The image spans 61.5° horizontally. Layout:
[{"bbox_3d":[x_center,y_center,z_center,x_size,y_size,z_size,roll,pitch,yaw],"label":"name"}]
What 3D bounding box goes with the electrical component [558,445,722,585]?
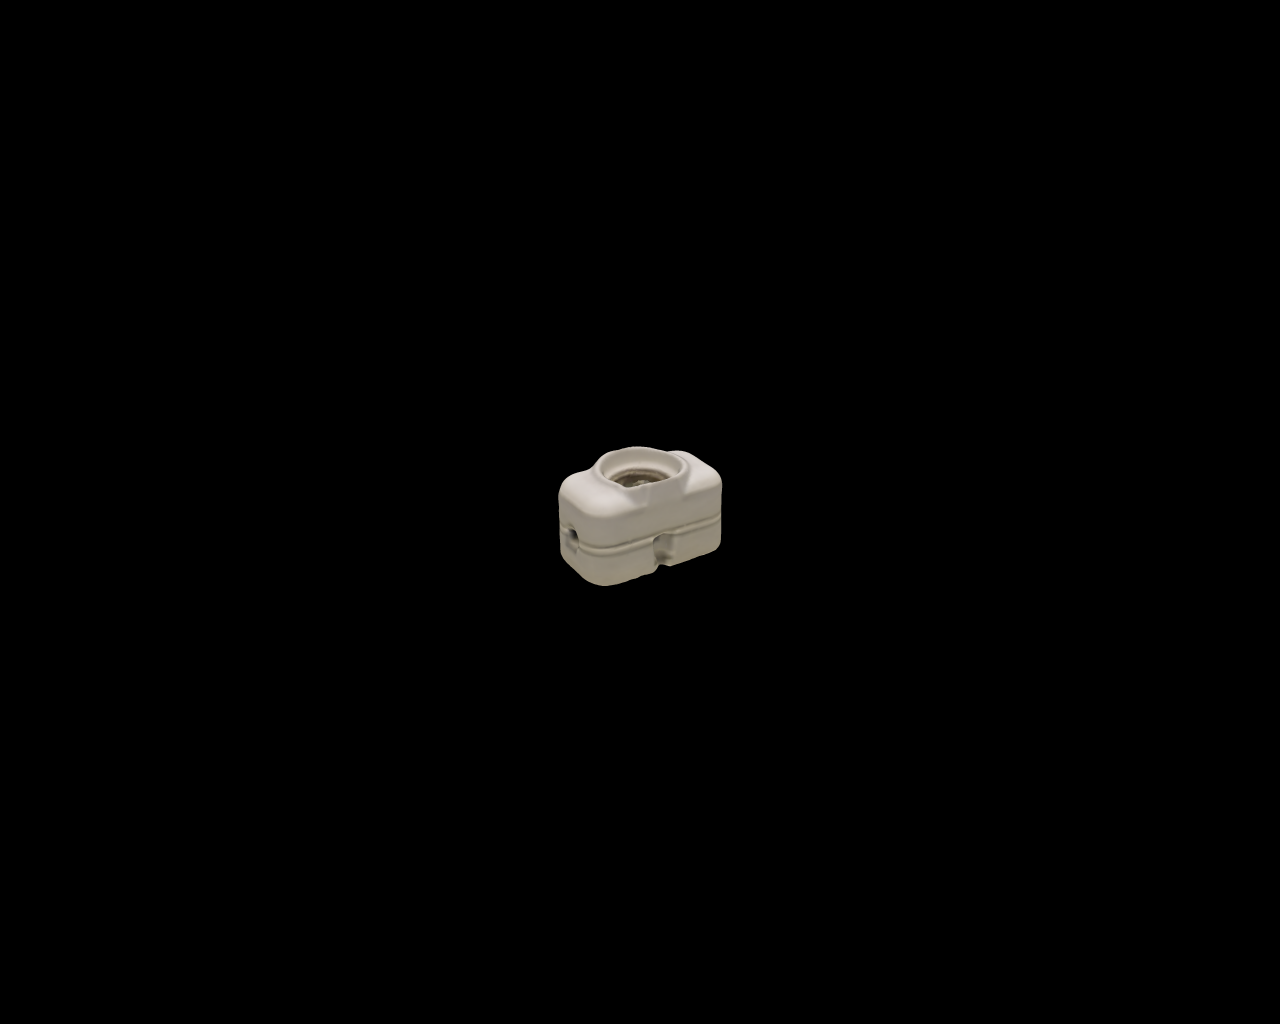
[{"bbox_3d":[0.001,-0.003,0.650,0.095,0.059,0.054,-16,32,-27],"label":"electrical component"}]
